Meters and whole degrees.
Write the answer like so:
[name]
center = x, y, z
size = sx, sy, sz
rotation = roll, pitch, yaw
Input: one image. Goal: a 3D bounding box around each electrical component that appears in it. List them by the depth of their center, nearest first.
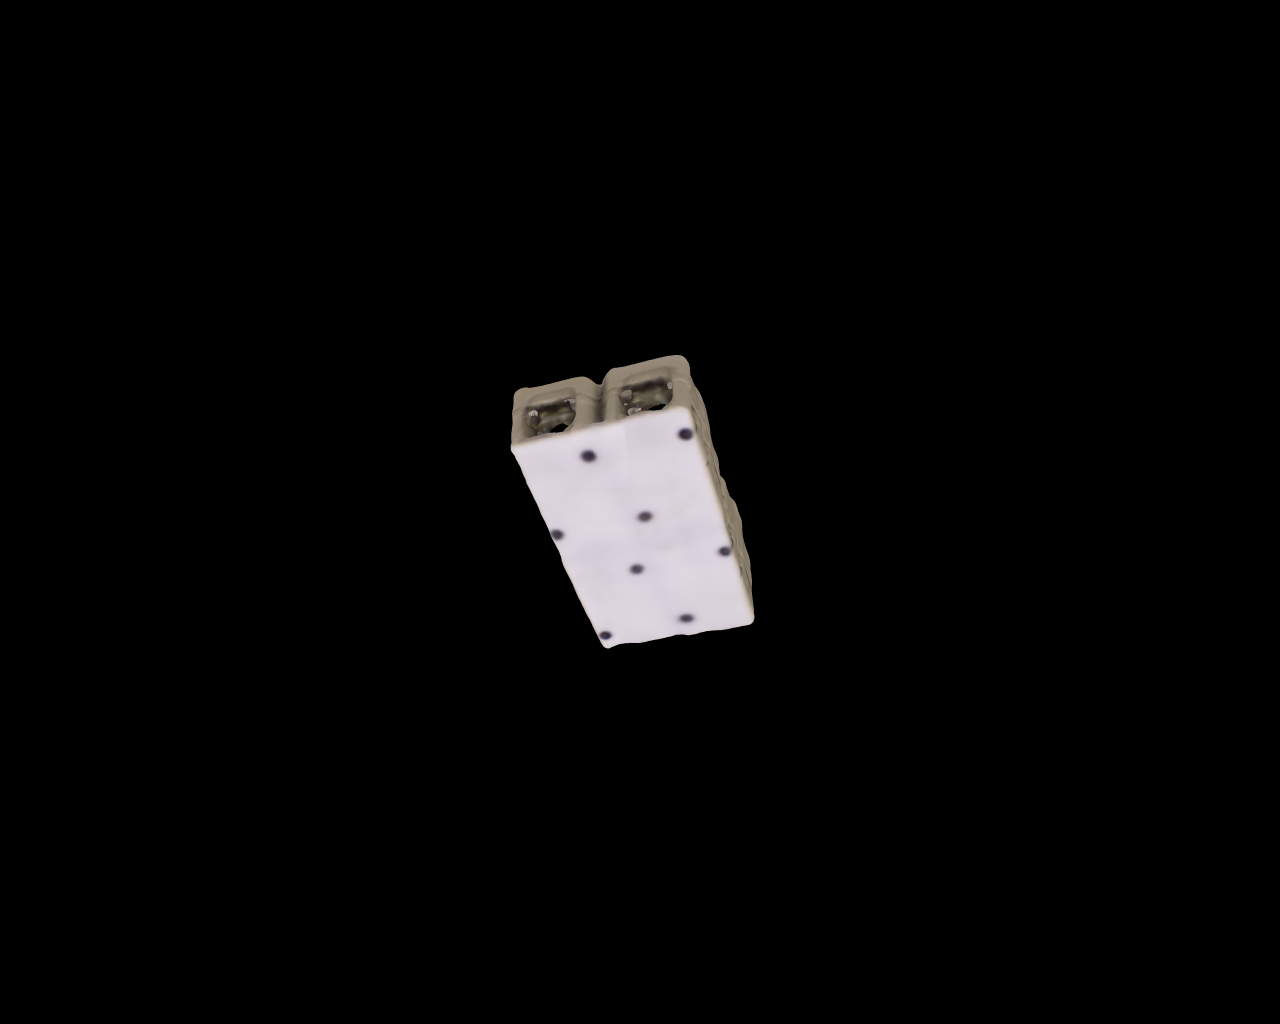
[electrical component]
center = 0.001, -0.003, 0.650
size = 0.105, 0.060, 0.186
rotation = -11, -47, 11
